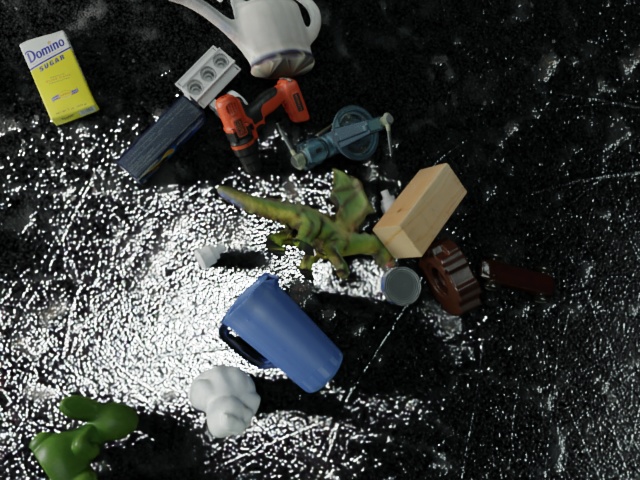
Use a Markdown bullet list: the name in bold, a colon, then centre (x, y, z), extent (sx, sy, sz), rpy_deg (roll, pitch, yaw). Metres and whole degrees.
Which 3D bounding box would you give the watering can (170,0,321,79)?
- **watering can**: centre (-0.142, -0.457, 1.123), extent (0.350, 0.103, 0.225), rpy_deg (-15, 84, -27)

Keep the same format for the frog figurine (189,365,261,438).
- **frog figurine**: centre (-0.183, 0.306, 0.988), extent (0.137, 0.158, 0.124), rpy_deg (24, 78, -8)

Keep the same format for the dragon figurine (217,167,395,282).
- **dragon figurine**: centre (0.003, -0.057, 1.127), extent (0.409, 0.120, 0.247), rpy_deg (40, 60, -5)
